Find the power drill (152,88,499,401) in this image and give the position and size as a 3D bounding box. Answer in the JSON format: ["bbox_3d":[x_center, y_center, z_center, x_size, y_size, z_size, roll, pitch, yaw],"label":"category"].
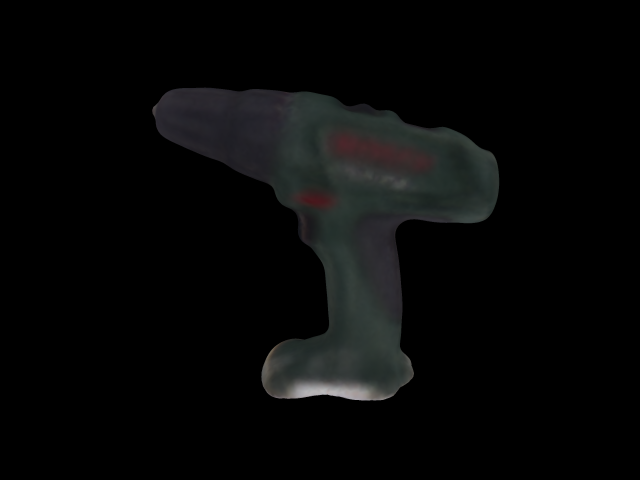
[{"bbox_3d":[0.004,0.001,0.400,0.229,0.208,0.075,0,15,0],"label":"power drill"}]
